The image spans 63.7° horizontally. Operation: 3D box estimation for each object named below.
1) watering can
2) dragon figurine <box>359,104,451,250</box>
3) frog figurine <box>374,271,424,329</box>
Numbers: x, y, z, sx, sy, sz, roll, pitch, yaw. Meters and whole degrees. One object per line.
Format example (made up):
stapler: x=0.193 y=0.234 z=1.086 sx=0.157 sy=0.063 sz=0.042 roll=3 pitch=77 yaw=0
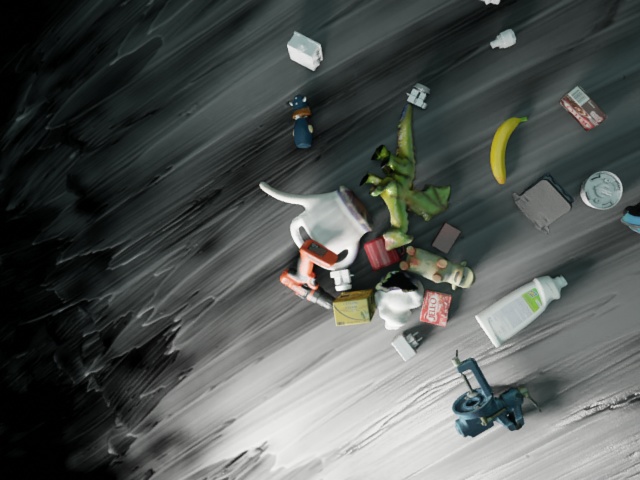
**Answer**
watering can: x=0.004 y=-0.074 z=1.461 sx=0.223 sy=0.105 sz=0.345 roll=-36 pitch=101 yaw=10
dragon figurine: x=0.258 y=-0.164 z=1.438 sx=0.241 sy=0.121 sz=0.415 roll=31 pitch=75 yaw=-13
frog figurine: x=0.224 y=0.171 z=1.450 sx=0.137 sy=0.125 sz=0.156 roll=-9 pitch=125 yaw=3
